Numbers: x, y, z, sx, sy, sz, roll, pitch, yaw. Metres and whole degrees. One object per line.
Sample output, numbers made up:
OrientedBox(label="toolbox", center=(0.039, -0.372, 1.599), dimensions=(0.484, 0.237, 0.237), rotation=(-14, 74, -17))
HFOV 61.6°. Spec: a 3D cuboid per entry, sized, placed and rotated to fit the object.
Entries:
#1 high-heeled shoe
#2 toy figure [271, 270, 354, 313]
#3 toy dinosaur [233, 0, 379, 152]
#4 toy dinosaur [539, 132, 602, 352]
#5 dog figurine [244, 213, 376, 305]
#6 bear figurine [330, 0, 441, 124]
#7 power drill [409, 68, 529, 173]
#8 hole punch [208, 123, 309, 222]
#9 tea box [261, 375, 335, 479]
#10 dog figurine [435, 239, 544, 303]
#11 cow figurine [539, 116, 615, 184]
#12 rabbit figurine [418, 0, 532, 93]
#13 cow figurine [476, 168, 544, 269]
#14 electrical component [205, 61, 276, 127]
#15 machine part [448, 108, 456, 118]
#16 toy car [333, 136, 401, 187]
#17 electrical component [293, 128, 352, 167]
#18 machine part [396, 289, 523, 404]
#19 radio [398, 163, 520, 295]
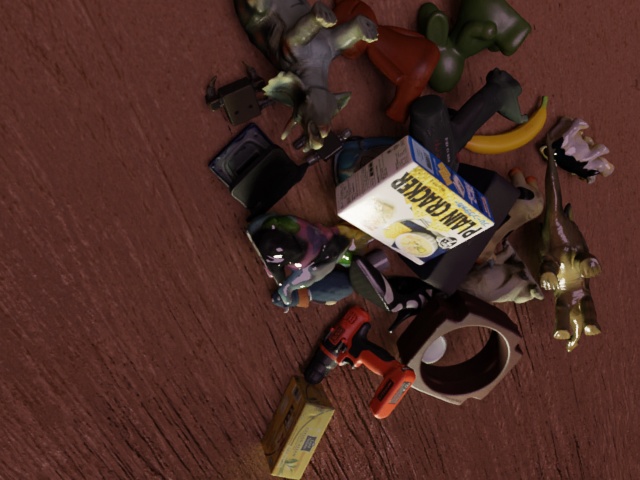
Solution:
OrientedBox(label="high-heeled shoe", center=(0.145, 0.072, 1.006), dimensions=(0.145, 0.086, 0.248), rotation=(-49, 136, -20))
OrientedBox(label="toy figure", center=(-0.015, 0.094, 0.995), dimensions=(0.154, 0.064, 0.057), rotation=(-11, 150, -10))
OrientedBox(label="toy dinosaur", center=(-0.059, -0.321, 0.776), dimensions=(0.131, 0.192, 0.404), rotation=(-27, 85, -45))
OrientedBox(label="toy dinosaur", center=(0.484, 0.028, 1.068), dimensions=(0.105, 0.199, 0.470), rotation=(-6, 119, 19))
OrientedBox(label="dog figurine", center=(-0.002, -0.003, 0.932), dimensions=(0.219, 0.109, 0.191), rotation=(-30, 134, -12))
OrientedBox(label="bear figurine", center=(0.087, -0.298, 0.865), dimensions=(0.196, 0.132, 0.120), rotation=(24, 58, 1))
OrientedBox(label="power drill", center=(0.245, -0.172, 0.907), dimensions=(0.207, 0.086, 0.231), rotation=(-34, 133, 0))
OrientedBox(label="hole punch", center=(-0.105, -0.113, 0.880), dimensions=(0.142, 0.092, 0.115), rotation=(-46, 148, -1))
OrientedBox(label="tea box", center=(-0.047, 0.370, 1.064), dimensions=(0.068, 0.098, 0.169), rotation=(19, 104, -24))
OrientedBox(label="dog figurine", center=(0.346, 0.107, 1.120), dimensions=(0.190, 0.121, 0.172), rotation=(-34, 130, 20))
OrientedBox(label="cow figurine", center=(0.520, -0.164, 1.081), dimensions=(0.167, 0.068, 0.098), rotation=(38, 100, -24))
OrientedBox(label="rabbit figurine", center=(0.236, -0.330, 0.897), dimensions=(0.159, 0.121, 0.170), rotation=(33, 111, -23))
OrientedBox(label="cow figurine", center=(0.337, -0.031, 1.027), dimensions=(0.085, 0.127, 0.195), rotation=(26, 129, -32))
OrientedBox(label="electrical component", center=(-0.128, -0.228, 0.845), dimensions=(0.102, 0.045, 0.078), rotation=(-30, 145, -4))
OrientedBox(label="machine part", center=(0.218, -0.171, 0.978), dimensions=(0.084, 0.039, 0.138), rotation=(5, 103, -53))
OrientedBox(label="toy car", center=(0.109, -0.122, 0.934), dimensions=(0.162, 0.103, 0.109), rotation=(-6, 112, -15))
OrientedBox(label="electrical component", center=(0.005, -0.169, 0.909), dimensions=(0.094, 0.021, 0.063), rotation=(-36, 85, 6))
OrientedBox(label="machine part", center=(0.267, 0.207, 1.039), dimensions=(0.201, 0.087, 0.201), rotation=(25, 114, -21))
OrientedBox(label="radio", center=(0.252, -0.027, 1.002), dimensions=(0.073, 0.131, 0.229), rotation=(30, 97, -27))
